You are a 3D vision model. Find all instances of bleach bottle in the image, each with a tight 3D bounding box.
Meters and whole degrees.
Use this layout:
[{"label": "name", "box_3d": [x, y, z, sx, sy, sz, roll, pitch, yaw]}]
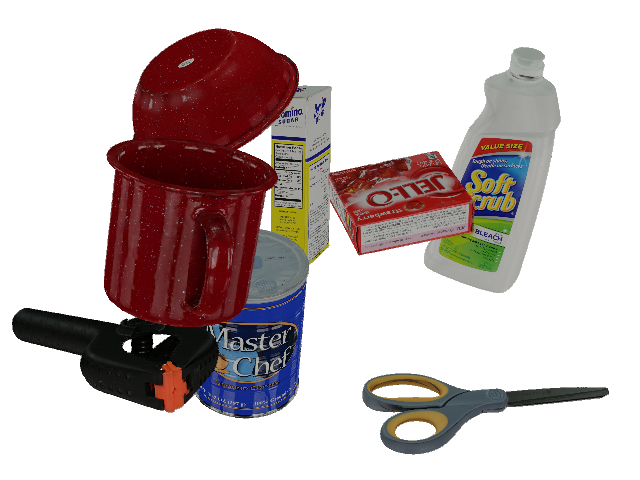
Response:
[{"label": "bleach bottle", "box_3d": [0.171, -0.071, 1.045, 0.103, 0.251, 0.068, 21, 38, 19]}]

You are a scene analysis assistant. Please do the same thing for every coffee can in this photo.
[{"label": "coffee can", "box_3d": [-0.066, 0.075, 0.967, 0.103, 0.140, 0.103, 3, 35, -2]}]

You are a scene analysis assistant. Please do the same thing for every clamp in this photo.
[{"label": "clamp", "box_3d": [-0.121, 0.072, 0.772, 0.164, 0.036, 0.210, -10, 15, -26]}]

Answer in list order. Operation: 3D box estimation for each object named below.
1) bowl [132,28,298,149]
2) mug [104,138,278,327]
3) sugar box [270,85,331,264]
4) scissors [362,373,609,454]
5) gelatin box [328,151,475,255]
[{"label": "bowl", "box_3d": [-0.102, -0.132, 0.915, 0.162, 0.055, 0.162, -18, 38, 15]}, {"label": "mug", "box_3d": [-0.071, 0.000, 0.580, 0.093, 0.081, 0.117, 1, 22, -26]}, {"label": "sugar box", "box_3d": [-0.020, -0.068, 1.107, 0.048, 0.176, 0.093, 3, 15, 15]}, {"label": "scissors", "box_3d": [0.132, 0.141, 0.858, 0.202, 0.016, 0.096, 4, 33, 8]}, {"label": "gelatin box", "box_3d": [0.057, -0.029, 0.770, 0.089, 0.030, 0.073, -12, 36, -10]}]
